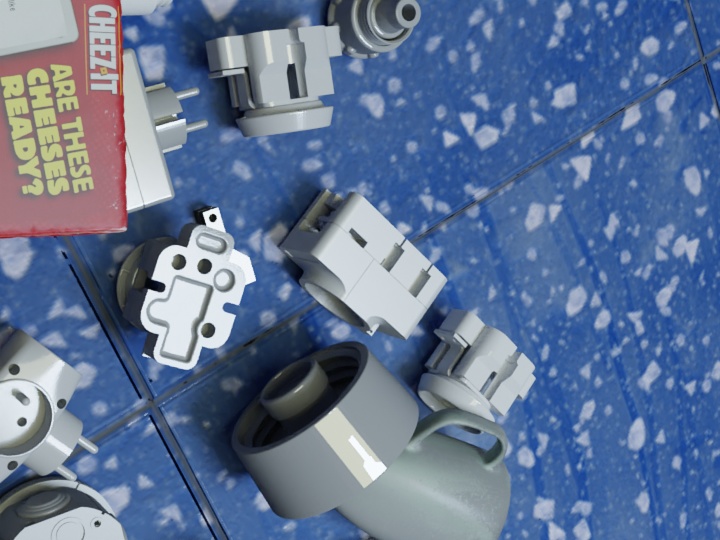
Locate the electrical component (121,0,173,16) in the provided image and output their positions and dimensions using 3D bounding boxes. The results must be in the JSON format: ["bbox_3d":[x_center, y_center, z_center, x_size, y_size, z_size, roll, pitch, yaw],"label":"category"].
[{"bbox_3d":[-0.118,-0.161,0.586,0.062,0.043,0.043,-9,101,-31],"label":"electrical component"}]

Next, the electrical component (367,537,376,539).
[{"bbox_3d":[0.023,0.216,0.712,0.078,0.057,0.058,42,75,-28],"label":"electrical component"}]

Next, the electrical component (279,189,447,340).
[{"bbox_3d":[0.000,0.000,0.672,0.089,0.050,0.055,43,75,-28],"label":"electrical component"}]

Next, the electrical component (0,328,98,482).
[{"bbox_3d":[-0.178,0.085,0.583,0.079,0.044,0.077,44,75,-28],"label":"electrical component"}]

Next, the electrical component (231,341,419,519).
[{"bbox_3d":[-0.026,0.087,0.639,0.108,0.108,0.060,-42,109,-19],"label":"electrical component"}]

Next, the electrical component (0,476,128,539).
[{"bbox_3d":[-0.168,0.159,0.595,0.080,0.051,0.080,-5,99,-30],"label":"electrical component"}]

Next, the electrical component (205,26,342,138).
[{"bbox_3d":[-0.047,-0.109,0.627,0.078,0.058,0.057,-13,100,-29],"label":"electrical component"}]

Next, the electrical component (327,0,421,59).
[{"bbox_3d":[0.013,-0.153,0.652,0.048,0.062,0.048,-5,99,-30],"label":"electrical component"}]

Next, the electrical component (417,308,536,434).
[{"bbox_3d":[0.075,0.072,0.723,0.078,0.058,0.057,45,71,-27],"label":"electrical component"}]

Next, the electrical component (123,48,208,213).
[{"bbox_3d":[-0.120,-0.080,0.593,0.076,0.047,0.083,-21,107,-26],"label":"electrical component"}]

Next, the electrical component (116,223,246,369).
[{"bbox_3d":[-0.104,0.012,0.609,0.058,0.057,0.078,19,87,-31],"label":"electrical component"}]
